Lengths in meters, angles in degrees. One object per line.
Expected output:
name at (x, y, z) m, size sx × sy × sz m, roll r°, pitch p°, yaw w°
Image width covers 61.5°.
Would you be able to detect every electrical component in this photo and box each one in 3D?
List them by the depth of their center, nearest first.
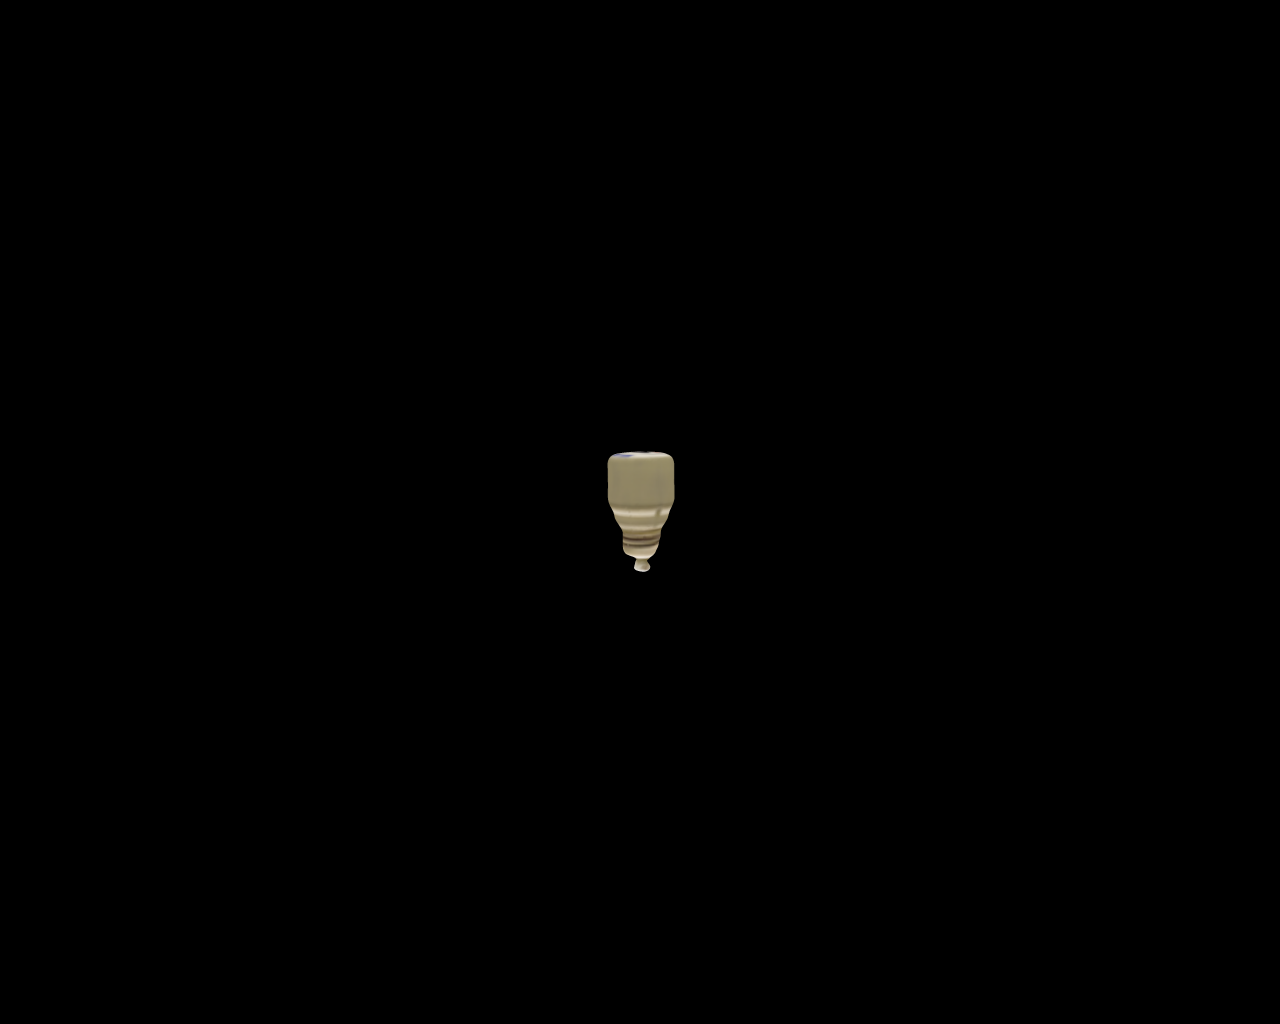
electrical component at (0.001, -0.003, 0.650) m, size 0.040 × 0.078 × 0.040 m, roll 0°, pitch 7°, yaw 0°
